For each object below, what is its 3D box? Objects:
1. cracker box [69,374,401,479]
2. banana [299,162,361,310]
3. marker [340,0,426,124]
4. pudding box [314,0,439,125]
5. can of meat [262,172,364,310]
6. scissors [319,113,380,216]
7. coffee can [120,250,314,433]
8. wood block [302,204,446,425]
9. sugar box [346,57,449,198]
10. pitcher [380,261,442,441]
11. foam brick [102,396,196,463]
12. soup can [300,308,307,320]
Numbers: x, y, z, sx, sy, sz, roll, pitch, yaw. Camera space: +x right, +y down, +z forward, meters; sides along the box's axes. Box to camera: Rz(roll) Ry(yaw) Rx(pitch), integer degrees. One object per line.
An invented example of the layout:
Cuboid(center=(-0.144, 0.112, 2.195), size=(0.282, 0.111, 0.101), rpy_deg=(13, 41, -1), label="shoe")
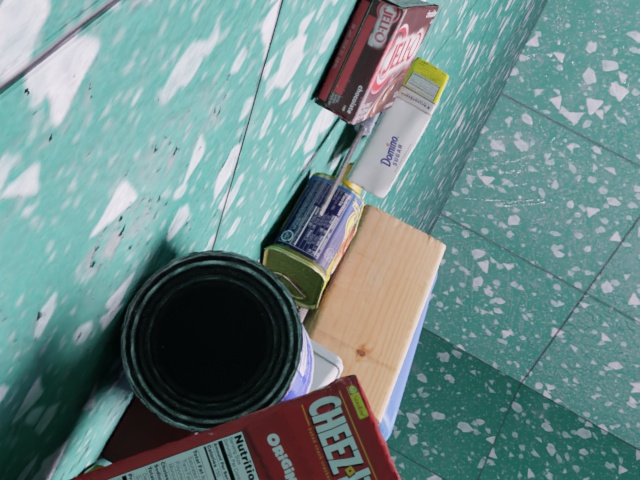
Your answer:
Cuboid(center=(-0.074, 0.152, 0.568), size=(0.213, 0.072, 0.164), rpy_deg=(-19, 161, -10), label="cracker box")
Cuboid(center=(-0.011, 0.017, 1.013), size=(0.197, 0.037, 0.070), rpy_deg=(-58, 175, -19), label="banana")
Cuboid(center=(0.049, -0.149, 0.868), size=(0.121, 0.020, 0.020), rpy_deg=(-61, 172, 2), label="marker")
Cuboid(center=(0.044, -0.139, 0.790), size=(0.090, 0.039, 0.113), rpy_deg=(-64, 172, 20), label="pudding box")
Cuboid(center=(-0.006, 0.001, 0.918), size=(0.084, 0.057, 0.102), rpy_deg=(-61, 174, -22), label="can of meat")
Cuboid(center=(0.047, -0.115, 0.887), size=(0.201, 0.016, 0.096), rpy_deg=(-65, -179, -40), label="scissors")
Cuboid(center=(-0.058, 0.070, 0.655), size=(0.103, 0.103, 0.140), rpy_deg=(-59, 172, -10), label="coffee can")
Cuboid(center=(0.034, 0.080, 0.987), size=(0.206, 0.091, 0.090), rpy_deg=(-64, -176, -37), label="wood block")
Cuboid(center=(0.077, -0.110, 1.014), size=(0.093, 0.048, 0.176), rpy_deg=(-61, -178, 24), label="sugar box")
Cuboid(center=(0.042, 0.115, 1.217), size=(0.149, 0.145, 0.242), rpy_deg=(105, 3, -49), label="pitcher")
Cuboid(center=(-0.107, 0.130, 0.747), size=(0.078, 0.051, 0.053), rpy_deg=(-60, 172, -3), label="foam brick")
Cuboid(center=(-0.021, 0.097, 1.128), size=(0.102, 0.068, 0.068), rpy_deg=(-58, 172, -23), label="soup can")
